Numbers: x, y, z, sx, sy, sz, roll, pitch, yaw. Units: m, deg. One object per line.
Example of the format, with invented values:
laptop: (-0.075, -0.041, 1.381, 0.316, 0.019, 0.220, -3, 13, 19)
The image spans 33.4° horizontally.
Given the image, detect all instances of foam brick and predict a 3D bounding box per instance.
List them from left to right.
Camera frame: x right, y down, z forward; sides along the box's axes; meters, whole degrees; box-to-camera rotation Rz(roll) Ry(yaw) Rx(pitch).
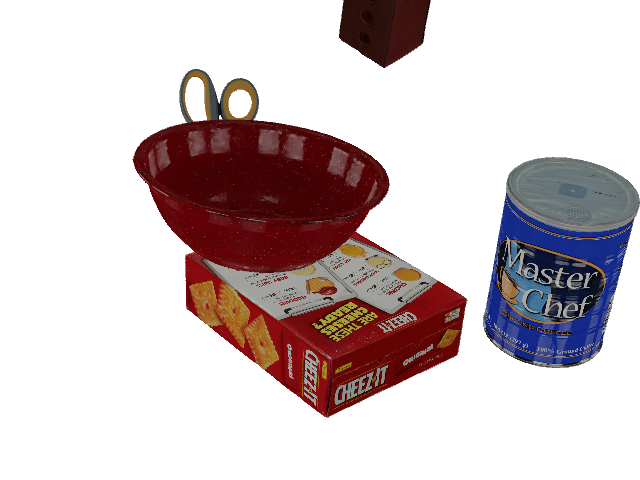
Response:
foam brick: (0.053, -0.188, 0.851, 0.053, 0.078, 0.051, 37, 57, 23)

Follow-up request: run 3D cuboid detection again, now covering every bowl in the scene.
bowl: (-0.039, -0.024, 0.682, 0.162, 0.055, 0.162, 6, 26, -3)

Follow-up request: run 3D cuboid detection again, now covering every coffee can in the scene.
coffee can: (0.193, 0.018, 0.870, 0.103, 0.140, 0.103, 3, 34, -2)

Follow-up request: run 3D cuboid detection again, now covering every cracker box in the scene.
cracker box: (0.000, 0.060, 0.986, 0.163, 0.072, 0.214, -20, 36, -35)

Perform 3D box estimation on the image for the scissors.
scissors: (-0.097, -0.092, 1.157, 0.096, 0.202, 0.016, -15, -3, -18)
